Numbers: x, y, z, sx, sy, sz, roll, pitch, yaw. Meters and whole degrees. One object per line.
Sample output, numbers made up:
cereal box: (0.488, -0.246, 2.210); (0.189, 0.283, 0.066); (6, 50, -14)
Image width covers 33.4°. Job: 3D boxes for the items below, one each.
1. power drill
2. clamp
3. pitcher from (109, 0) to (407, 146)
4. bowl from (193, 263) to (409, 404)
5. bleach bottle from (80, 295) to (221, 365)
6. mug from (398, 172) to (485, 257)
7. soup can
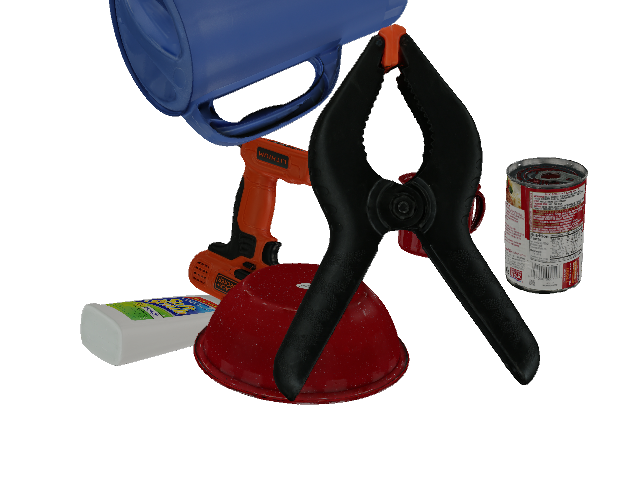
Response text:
power drill: (-0.047, -0.006, 1.122); (0.185, 0.188, 0.057); (22, 8, 32)
clamp: (0.026, -0.007, 0.483); (0.120, 0.171, 0.039); (-12, -2, -10)
pitcher: (-0.041, -0.193, 0.903); (0.242, 0.149, 0.145); (-24, 44, -28)
bowl: (-0.012, 0.058, 0.787); (0.162, 0.055, 0.162); (3, 20, -1)
bleach bottle: (-0.198, 0.110, 1.477); (0.250, 0.068, 0.103); (-9, 24, -43)
mug: (0.142, -0.029, 1.224); (0.117, 0.081, 0.093); (-8, 20, -35)
soup can: (0.195, -0.013, 0.925); (0.068, 0.102, 0.068); (-3, 24, 1)
